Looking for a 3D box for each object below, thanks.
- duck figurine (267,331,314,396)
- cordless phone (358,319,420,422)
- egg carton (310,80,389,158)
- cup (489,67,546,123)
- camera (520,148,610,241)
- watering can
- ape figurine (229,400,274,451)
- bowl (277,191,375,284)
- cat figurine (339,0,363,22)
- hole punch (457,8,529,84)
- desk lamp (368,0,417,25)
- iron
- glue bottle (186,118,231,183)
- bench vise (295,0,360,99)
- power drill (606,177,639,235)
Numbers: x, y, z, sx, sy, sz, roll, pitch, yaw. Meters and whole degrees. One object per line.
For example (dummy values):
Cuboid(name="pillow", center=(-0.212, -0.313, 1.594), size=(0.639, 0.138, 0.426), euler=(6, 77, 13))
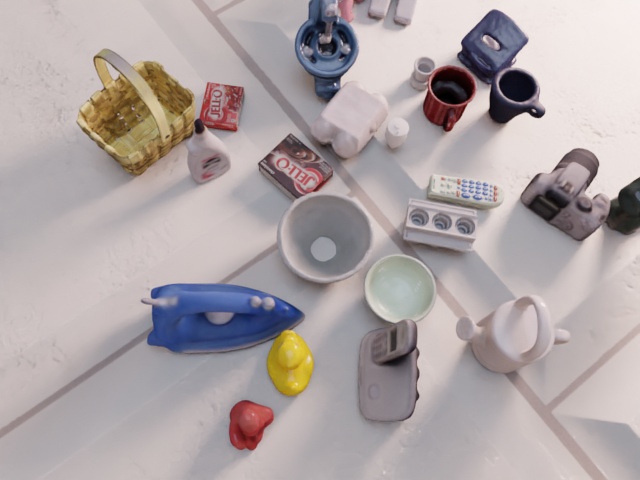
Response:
Cuboid(name="duck figurine", center=(-0.048, 0.194, 0.918), size=(0.077, 0.086, 0.104), euler=(-4, 70, -3))
Cuboid(name="cordless phone", center=(0.112, 0.197, 0.870), size=(0.094, 0.185, 0.147), euler=(1, 70, -2))
Cuboid(name="egg carton", center=(0.058, -0.229, 1.086), size=(0.107, 0.069, 0.150), euler=(33, 72, 10))
Cuboid(name="cup", center=(0.372, -0.260, 1.097), size=(0.092, 0.095, 0.117), euler=(-42, 76, -15))
Cuboid(name="camera", center=(0.465, -0.096, 1.037), size=(0.143, 0.101, 0.137), euler=(37, 73, 11))
Cuboid(name="watering can", center=(0.302, 0.147, 0.891), size=(0.173, 0.194, 0.101), euler=(-18, 71, -8))
Cuboid(name="ape figurine", center=(-0.108, 0.281, 0.880), size=(0.078, 0.092, 0.076), euler=(-23, 72, -10))
Cuboid(name="bowl", center=(0.009, 0.004, 0.996), size=(0.167, 0.075, 0.167), euler=(1, 70, -2))
Cuboid(name="cat figurine", center=(0.063, -0.536, 1.174), size=(0.067, 0.118, 0.128), euler=(24, 71, 7))
Cuboid(name="hole punch", center=(0.345, -0.386, 1.144), size=(0.101, 0.091, 0.108), euler=(-40, 76, -15))
Cuboid(name="desk lamp", center=(0.177, -0.587, 1.146), size=(0.118, 0.213, 0.203), euler=(13, 70, 3))
Cuboid(name="iron", center=(-0.152, 0.110, 0.915), size=(0.258, 0.141, 0.118), euler=(-2, 70, -3))
Cuboid(name="glue bottle", center=(-0.200, -0.160, 0.996), size=(0.078, 0.173, 0.037), euler=(-32, 74, -13))
Cuboid(name="bench vise", center=(-0.001, -0.402, 1.068), size=(0.121, 0.220, 0.207), euler=(-21, 72, -9))
Cuboid(name="power drill", center=(0.594, -0.093, 0.983), size=(0.230, 0.208, 0.075), euler=(-28, 73, -11))
